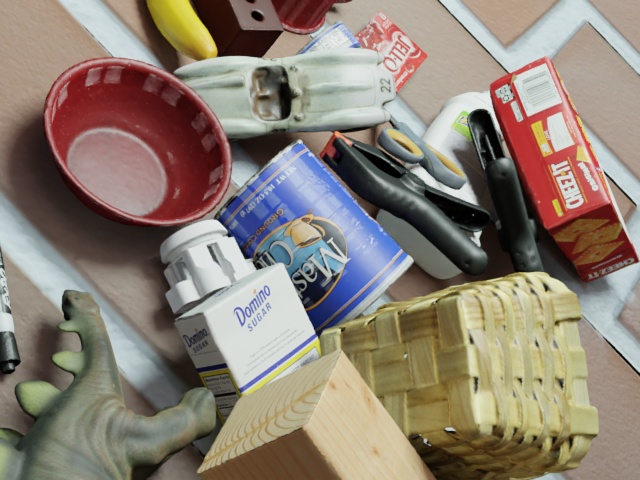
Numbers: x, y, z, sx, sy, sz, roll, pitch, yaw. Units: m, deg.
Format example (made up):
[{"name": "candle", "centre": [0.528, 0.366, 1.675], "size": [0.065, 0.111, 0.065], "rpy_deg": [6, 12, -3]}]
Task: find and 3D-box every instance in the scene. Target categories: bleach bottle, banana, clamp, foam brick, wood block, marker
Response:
[{"name": "bleach bottle", "centre": [0.145, -0.074, 1.083], "size": [0.102, 0.068, 0.250], "rpy_deg": [41, 44, -6]}, {"name": "banana", "centre": [-0.135, -0.244, 1.000], "size": [0.037, 0.070, 0.198], "rpy_deg": [34, 44, -55]}, {"name": "clamp", "centre": [0.078, -0.032, 0.912], "size": [0.171, 0.039, 0.120], "rpy_deg": [27, 18, -10]}, {"name": "clamp", "centre": [0.180, -0.017, 0.991], "size": [0.164, 0.036, 0.210], "rpy_deg": [-90, 160, -61]}, {"name": "foam brick", "centre": [-0.079, -0.218, 1.028], "size": [0.052, 0.051, 0.078], "rpy_deg": [-9, 66, -38]}, {"name": "wood block", "centre": [0.027, 0.189, 0.696], "size": [0.206, 0.091, 0.090], "rpy_deg": [55, 28, -13]}, {"name": "marker", "centre": [-0.233, 0.040, 0.768], "size": [0.020, 0.020, 0.121], "rpy_deg": [1, 61, -35]}]

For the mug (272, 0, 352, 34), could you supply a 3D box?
[{"name": "mug", "centre": [-0.004, -0.272, 1.097], "size": [0.117, 0.082, 0.093], "rpy_deg": [7, 57, -32]}]

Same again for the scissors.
[{"name": "scissors", "centre": [0.068, -0.105, 1.008], "size": [0.096, 0.016, 0.202], "rpy_deg": [18, 20, -38]}]

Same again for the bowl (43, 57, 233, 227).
[{"name": "bowl", "centre": [-0.155, -0.069, 0.871], "size": [0.161, 0.055, 0.162], "rpy_deg": [18, 52, -25]}]

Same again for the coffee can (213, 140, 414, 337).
[{"name": "coffee can", "centre": [-0.006, 0.001, 0.896], "size": [0.140, 0.103, 0.102], "rpy_deg": [47, 46, 1]}]

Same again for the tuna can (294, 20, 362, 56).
[{"name": "tuna can", "centre": [-0.001, -0.170, 1.028], "size": [0.034, 0.086, 0.086], "rpy_deg": [49, 46, 0]}]

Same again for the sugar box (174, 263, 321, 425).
[{"name": "sugar box", "centre": [-0.032, 0.116, 0.806], "size": [0.093, 0.048, 0.176], "rpy_deg": [-31, 98, -44]}]

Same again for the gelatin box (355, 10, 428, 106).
[{"name": "gelatin box", "centre": [0.066, -0.194, 1.130], "size": [0.073, 0.030, 0.089], "rpy_deg": [43, 46, -3]}]

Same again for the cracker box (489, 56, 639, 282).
[{"name": "cracker box", "centre": [0.247, -0.062, 1.072], "size": [0.213, 0.072, 0.164], "rpy_deg": [36, 34, -62]}]
